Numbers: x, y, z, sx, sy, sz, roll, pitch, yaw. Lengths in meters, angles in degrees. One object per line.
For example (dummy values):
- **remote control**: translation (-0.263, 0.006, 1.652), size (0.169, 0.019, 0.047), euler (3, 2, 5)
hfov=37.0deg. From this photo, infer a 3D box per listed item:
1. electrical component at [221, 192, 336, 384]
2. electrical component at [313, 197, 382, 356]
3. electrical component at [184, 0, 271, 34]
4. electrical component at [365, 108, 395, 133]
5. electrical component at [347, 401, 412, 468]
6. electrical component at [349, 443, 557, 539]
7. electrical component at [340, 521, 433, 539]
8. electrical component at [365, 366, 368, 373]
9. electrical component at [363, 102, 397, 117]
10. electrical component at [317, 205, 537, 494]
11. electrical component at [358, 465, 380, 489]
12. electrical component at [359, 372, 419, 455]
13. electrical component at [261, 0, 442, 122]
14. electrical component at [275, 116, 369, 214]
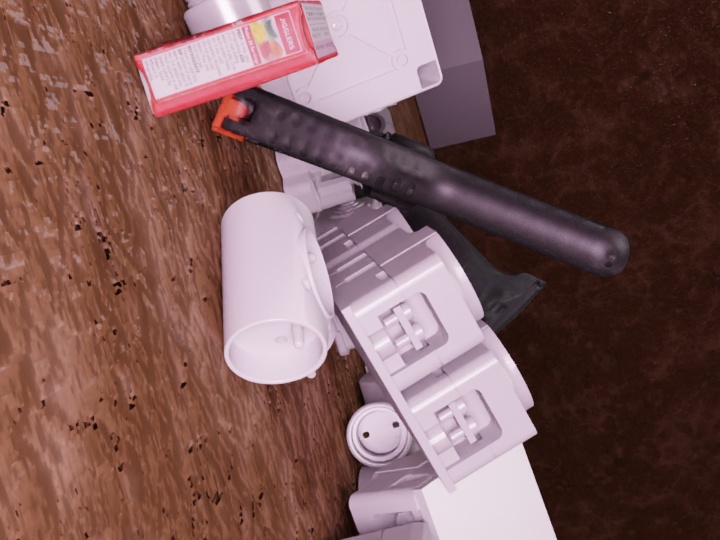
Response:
- **electrical component**: translation (-0.034, 0.018, 0.488), size (0.079, 0.044, 0.077), euler (67, 11, -46)
- **electrical component**: translation (0.000, 0.000, 0.743), size (0.099, 0.048, 0.099), euler (-77, 150, -74)
- **electrical component**: translation (-0.069, -0.135, 0.541), size (0.048, 0.048, 0.062), euler (-69, 136, -77)
- **electrical component**: translation (-0.007, -0.160, 0.987), size (0.138, 0.052, 0.073), euler (60, 16, -60)
- **electrical component**: translation (0.013, 0.101, 0.675), size (0.046, 0.040, 0.040), euler (46, 29, -86)
- **electrical component**: translation (0.062, 0.172, 0.582), size (0.089, 0.062, 0.150), euler (-23, 94, -47)
- **electrical component**: translation (0.021, 0.175, 0.505), size (0.061, 0.061, 0.096), euler (-50, 124, -80)
- **electrical component**: translation (0.034, 0.058, 0.841), size (0.089, 0.056, 0.050), euler (-7, 82, -82)
- **electrical component**: translation (-0.009, -0.153, 0.822), size (0.150, 0.089, 0.061), euler (-74, 148, -75)
- **electrical component**: translation (0.027, 0.030, 0.589), size (0.105, 0.060, 0.186), euler (60, -3, -14)
- **electrical component**: translation (0.043, 0.169, 0.675), size (0.108, 0.060, 0.108), euler (-15, 90, -82)
- **electrical component**: translation (0.027, 0.102, 0.763), size (0.040, 0.040, 0.078), euler (-64, 138, -78)
- **electrical component**: translation (-0.022, -0.140, 0.611), size (0.056, 0.109, 0.108), euler (34, -35, 64)
- **electrical component**: translation (-0.021, -0.074, 0.709), size (0.078, 0.057, 0.058), euler (-97, 169, -46)
